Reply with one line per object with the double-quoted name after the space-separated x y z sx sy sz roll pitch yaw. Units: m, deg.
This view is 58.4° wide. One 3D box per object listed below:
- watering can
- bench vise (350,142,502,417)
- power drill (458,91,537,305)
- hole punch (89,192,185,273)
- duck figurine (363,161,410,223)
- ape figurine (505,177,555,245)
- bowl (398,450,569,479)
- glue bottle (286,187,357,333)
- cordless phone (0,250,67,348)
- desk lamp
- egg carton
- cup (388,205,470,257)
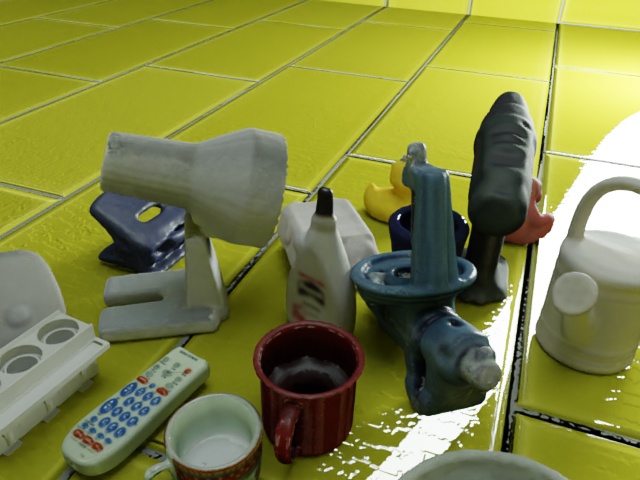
0.282 0.033 0.561 0.100 0.194 0.173 14 34 19 "watering can"
0.112 0.033 0.526 0.122 0.220 0.206 -19 38 -30 "bench vise"
0.200 -0.043 0.665 0.075 0.208 0.230 10 33 12 "power drill"
-0.214 -0.021 0.716 0.101 0.091 0.109 14 34 19 "hole punch"
0.116 -0.074 0.826 0.104 0.086 0.077 10 33 13 "duck figurine"
0.280 -0.045 0.783 0.076 0.092 0.077 -13 35 -23 "ape figurine"
0.111 0.222 0.360 0.167 0.075 0.167 2 32 -1 "bowl"
0.002 0.024 0.579 0.078 0.173 0.037 21 37 28 "glue bottle"
-0.332 0.032 0.535 0.148 0.185 0.093 -25 41 -36 "cordless phone"
-0.134 -0.011 0.589 0.203 0.214 0.117 -6 33 -12 "desk lamp"
0.007 0.003 0.712 0.107 0.069 0.150 -8 33 -16 "egg carton"
0.128 0.011 0.682 0.091 0.095 0.118 16 34 21 "cup"
